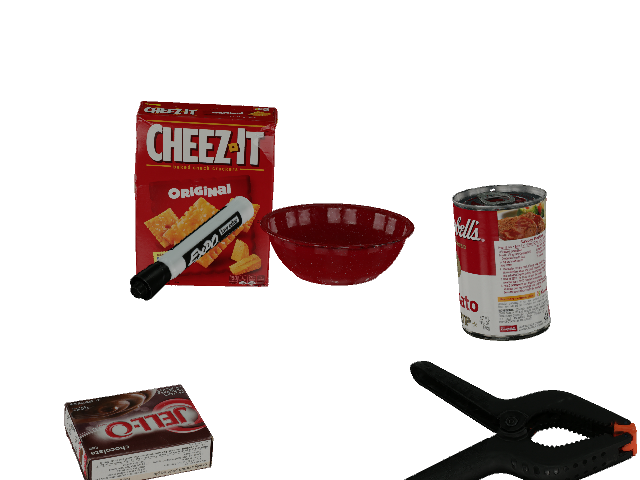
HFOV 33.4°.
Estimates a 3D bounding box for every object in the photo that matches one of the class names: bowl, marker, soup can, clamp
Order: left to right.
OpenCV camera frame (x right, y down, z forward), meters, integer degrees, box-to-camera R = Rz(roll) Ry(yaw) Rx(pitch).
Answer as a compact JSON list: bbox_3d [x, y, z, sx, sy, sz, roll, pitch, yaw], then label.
[{"bbox_3d":[-0.088,0.005,0.734,0.020,0.020,0.120,0,29,38],"label":"marker"},{"bbox_3d":[0.017,0.007,1.119,0.162,0.055,0.162,1,17,-1],"label":"bowl"},{"bbox_3d":[0.135,0.015,0.788,0.068,0.102,0.068,-5,15,1],"label":"soup can"},{"bbox_3d":[0.157,0.173,0.904,0.210,0.036,0.164,3,41,22],"label":"clamp"}]

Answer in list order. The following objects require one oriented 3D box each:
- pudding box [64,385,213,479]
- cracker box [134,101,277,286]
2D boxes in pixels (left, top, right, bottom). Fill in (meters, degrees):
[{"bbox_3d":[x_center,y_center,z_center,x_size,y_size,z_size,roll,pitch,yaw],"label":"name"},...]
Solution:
[{"bbox_3d":[-0.161,0.172,0.943,0.113,0.039,0.090,-8,26,-23],"label":"pudding box"},{"bbox_3d":[-0.138,-0.052,1.277,0.164,0.214,0.072,2,22,-5],"label":"cracker box"}]
